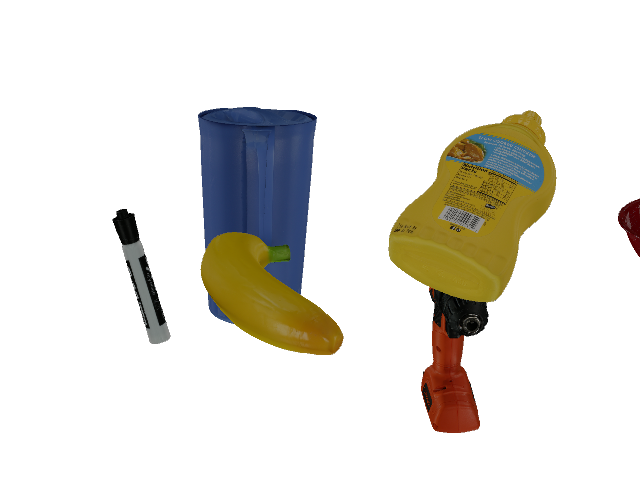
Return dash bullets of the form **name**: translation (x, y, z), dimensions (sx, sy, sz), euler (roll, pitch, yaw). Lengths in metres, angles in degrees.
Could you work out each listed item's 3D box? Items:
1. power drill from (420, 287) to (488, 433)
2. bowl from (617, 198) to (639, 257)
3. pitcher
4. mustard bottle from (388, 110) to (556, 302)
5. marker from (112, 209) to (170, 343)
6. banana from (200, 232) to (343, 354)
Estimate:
- **power drill**: translation (0.143, 0.107, 1.137), dimensions (0.057, 0.188, 0.184), euler (-1, 24, -1)
- **bowl**: translation (0.396, 0.002, 1.127), dimensions (0.162, 0.055, 0.162), euler (-3, 23, 1)
- **pitcher**: translation (-0.074, -0.027, 1.217), dimensions (0.145, 0.243, 0.148), euler (14, 20, 39)
- **mustard bottle**: translation (0.137, -0.041, 0.865), dimensions (0.096, 0.191, 0.058), euler (21, -36, 20)
- **marker**: translation (-0.153, 0.031, 0.912), dimensions (0.020, 0.121, 0.020), euler (-12, 18, 4)
- **banana**: translation (-0.038, 0.025, 0.664), dimensions (0.069, 0.037, 0.198), euler (-4, 17, -10)
